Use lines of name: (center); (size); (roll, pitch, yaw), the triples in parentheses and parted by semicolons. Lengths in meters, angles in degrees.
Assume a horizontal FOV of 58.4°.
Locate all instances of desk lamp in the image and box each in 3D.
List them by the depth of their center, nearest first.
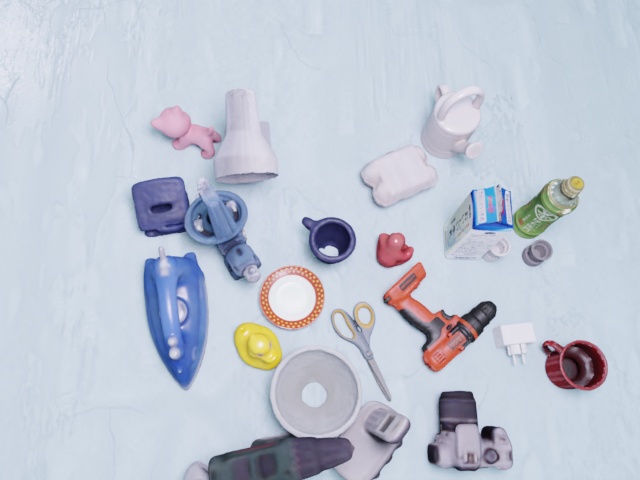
desk lamp: (-0.146, -0.184, 1.117); (0.118, 0.213, 0.203); (-5, 73, -6)

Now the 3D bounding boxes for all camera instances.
camera: (0.272, 0.346, 1.042); (0.143, 0.101, 0.137); (1, 72, -4)

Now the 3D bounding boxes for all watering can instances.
watering can: (0.284, -0.248, 1.181); (0.101, 0.194, 0.172); (-39, 79, -14)

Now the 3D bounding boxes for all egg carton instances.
egg carton: (0.166, -0.135, 1.202); (0.150, 0.069, 0.107); (-25, 76, -11)

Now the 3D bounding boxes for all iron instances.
iron: (-0.265, 0.139, 1.044); (0.118, 0.141, 0.258); (-9, 73, -7)

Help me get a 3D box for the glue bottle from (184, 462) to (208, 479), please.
glue bottle: (-0.194, 0.405, 0.949); (0.078, 0.173, 0.037); (30, 73, 6)

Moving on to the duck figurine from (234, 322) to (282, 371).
duck figurine: (-0.116, 0.194, 1.067); (0.104, 0.086, 0.077); (43, 74, 9)

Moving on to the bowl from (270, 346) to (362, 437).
bowl: (-0.009, 0.282, 1.054); (0.167, 0.075, 0.167); (1, 72, -4)

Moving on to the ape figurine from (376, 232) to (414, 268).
ape figurine: (0.148, 0.013, 1.142); (0.076, 0.092, 0.077); (-40, 79, -14)

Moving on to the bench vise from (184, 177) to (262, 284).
bench vise: (-0.167, -0.027, 1.063); (0.207, 0.220, 0.121); (38, 74, 8)

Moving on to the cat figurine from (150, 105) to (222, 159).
cat figurine: (-0.273, -0.230, 1.172); (0.128, 0.118, 0.067); (14, 72, 0)

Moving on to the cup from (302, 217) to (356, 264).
cup: (0.010, 0.004, 1.132); (0.117, 0.095, 0.092); (35, 73, 7)

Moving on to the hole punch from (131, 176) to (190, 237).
hole punch: (-0.308, -0.065, 1.132); (0.109, 0.091, 0.101); (-11, 74, -7)

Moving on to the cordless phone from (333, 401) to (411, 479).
cordless phone: (0.091, 0.351, 0.982); (0.094, 0.185, 0.148); (35, 73, 7)

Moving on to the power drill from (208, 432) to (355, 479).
power drill: (-0.065, 0.364, 0.953); (0.230, 0.208, 0.075); (-11, 73, -7)
